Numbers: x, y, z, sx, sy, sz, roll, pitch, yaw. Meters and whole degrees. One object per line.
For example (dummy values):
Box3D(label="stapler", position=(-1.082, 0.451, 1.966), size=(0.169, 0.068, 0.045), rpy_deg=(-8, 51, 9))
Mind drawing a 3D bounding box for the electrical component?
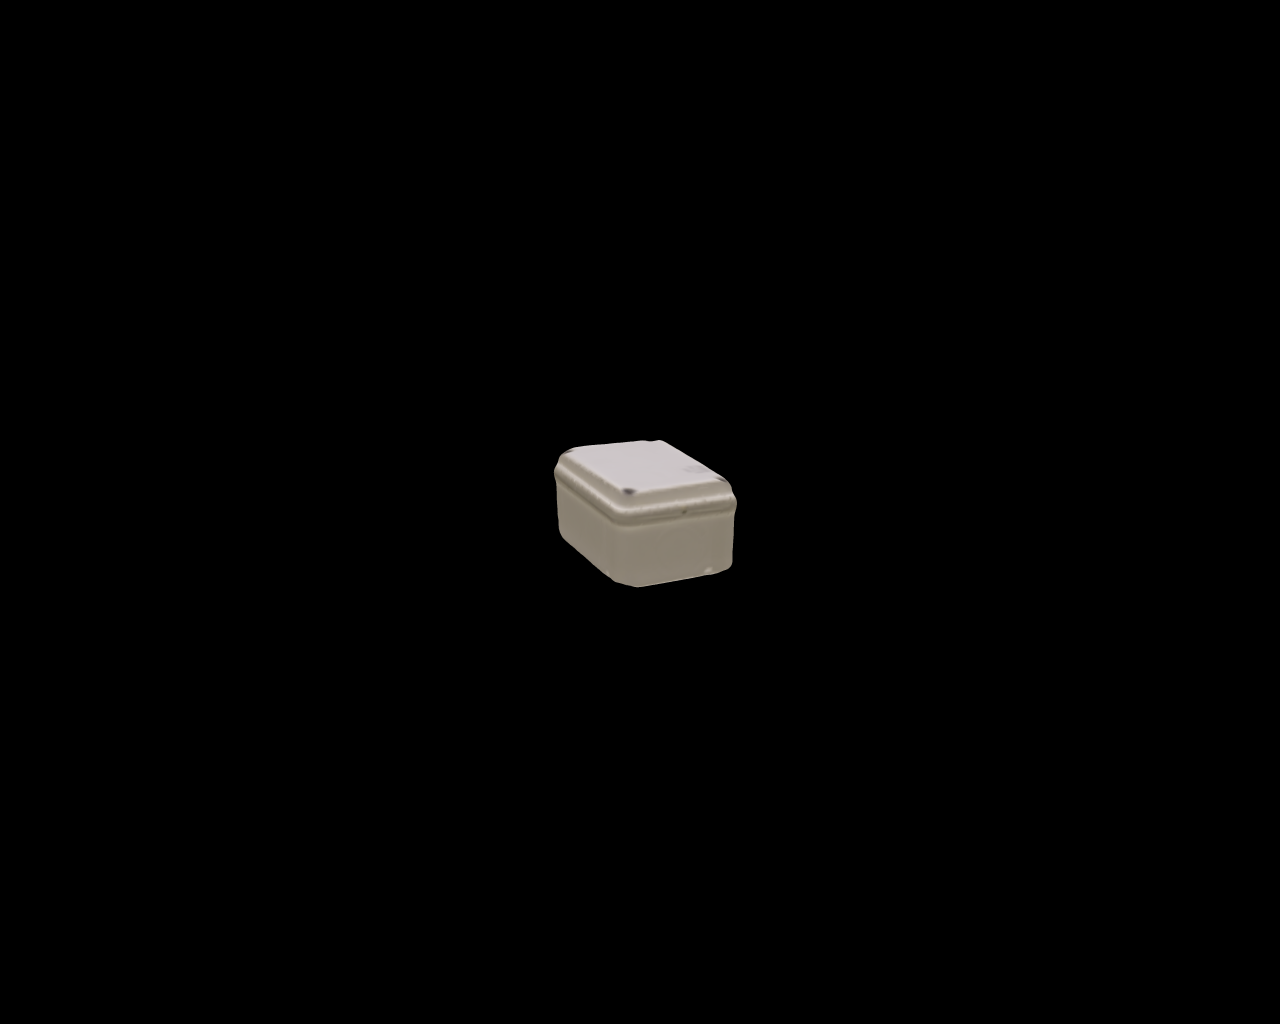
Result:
Box3D(label="electrical component", position=(0.001, -0.003, 0.650), size=(0.078, 0.057, 0.113), rpy_deg=(-8, 20, -22))
